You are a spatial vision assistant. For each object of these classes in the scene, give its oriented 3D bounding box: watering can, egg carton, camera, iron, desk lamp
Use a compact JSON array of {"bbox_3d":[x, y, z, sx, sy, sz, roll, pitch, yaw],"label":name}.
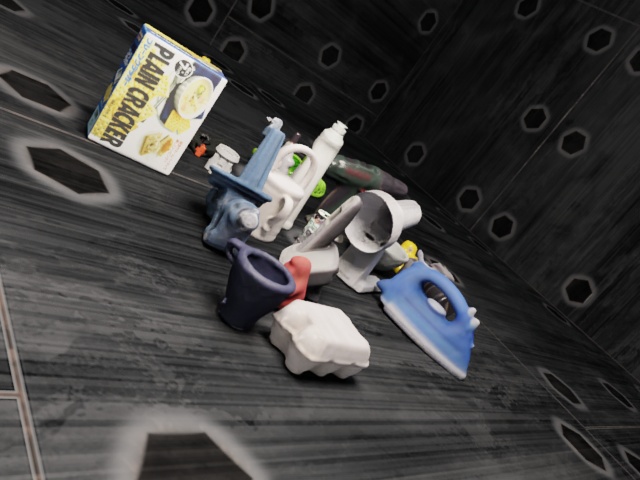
[{"bbox_3d":[-0.083,-0.105,1.105,0.101,0.194,0.172,15,27,-53],"label":"watering can"},{"bbox_3d":[0.002,0.143,0.816,0.151,0.069,0.107,19,24,-47],"label":"egg carton"},{"bbox_3d":[0.278,0.116,1.412,0.144,0.100,0.136,29,18,-26],"label":"camera"},{"bbox_3d":[0.244,0.146,1.183,0.257,0.141,0.119,45,18,26],"label":"iron"},{"bbox_3d":[0.114,-0.001,1.192,0.117,0.213,0.204,44,18,25],"label":"desk lamp"}]

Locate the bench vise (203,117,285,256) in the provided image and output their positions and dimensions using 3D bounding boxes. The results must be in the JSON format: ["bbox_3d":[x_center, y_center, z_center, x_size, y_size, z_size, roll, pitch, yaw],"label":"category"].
[{"bbox_3d":[-0.109,-0.090,0.961,0.122,0.219,0.206,21,22,-44],"label":"bench vise"}]

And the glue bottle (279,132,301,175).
[{"bbox_3d":[-0.094,-0.172,1.307,0.078,0.173,0.037,37,16,0],"label":"glue bottle"}]

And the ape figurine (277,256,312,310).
[{"bbox_3d":[-0.048,0.063,0.897,0.076,0.092,0.078,34,16,-9],"label":"ape figurine"}]

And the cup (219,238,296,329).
[{"bbox_3d":[-0.103,0.063,0.775,0.117,0.095,0.092,42,17,18],"label":"cup"}]

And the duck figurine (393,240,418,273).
[{"bbox_3d":[0.221,0.039,1.537,0.078,0.086,0.104,22,22,-42],"label":"duck figurine"}]

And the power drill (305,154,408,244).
[{"bbox_3d":[0.073,-0.100,1.393,0.230,0.208,0.075,29,18,-26],"label":"power drill"}]

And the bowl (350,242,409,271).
[{"bbox_3d":[0.133,0.024,1.415,0.168,0.074,0.167,34,16,-11],"label":"bowl"}]

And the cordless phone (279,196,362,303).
[{"bbox_3d":[0.009,0.004,1.012,0.094,0.185,0.147,33,16,-14],"label":"cordless phone"}]
